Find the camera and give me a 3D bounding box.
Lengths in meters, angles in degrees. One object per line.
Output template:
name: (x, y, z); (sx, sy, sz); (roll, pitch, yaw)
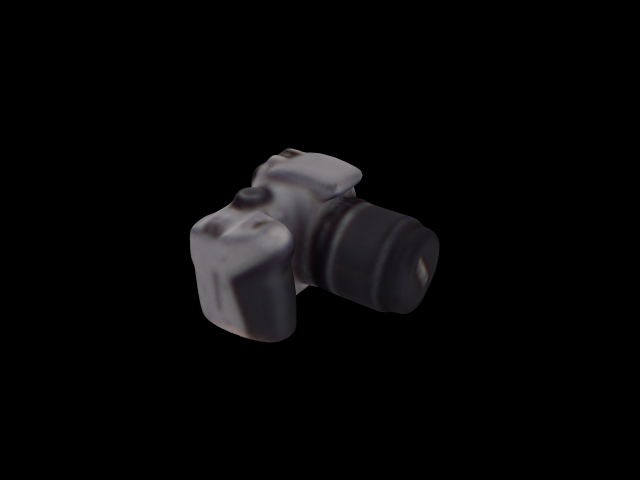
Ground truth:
camera: (0.004, 0.001, 0.400); (0.136, 0.101, 0.143); (20, 36, 29)
